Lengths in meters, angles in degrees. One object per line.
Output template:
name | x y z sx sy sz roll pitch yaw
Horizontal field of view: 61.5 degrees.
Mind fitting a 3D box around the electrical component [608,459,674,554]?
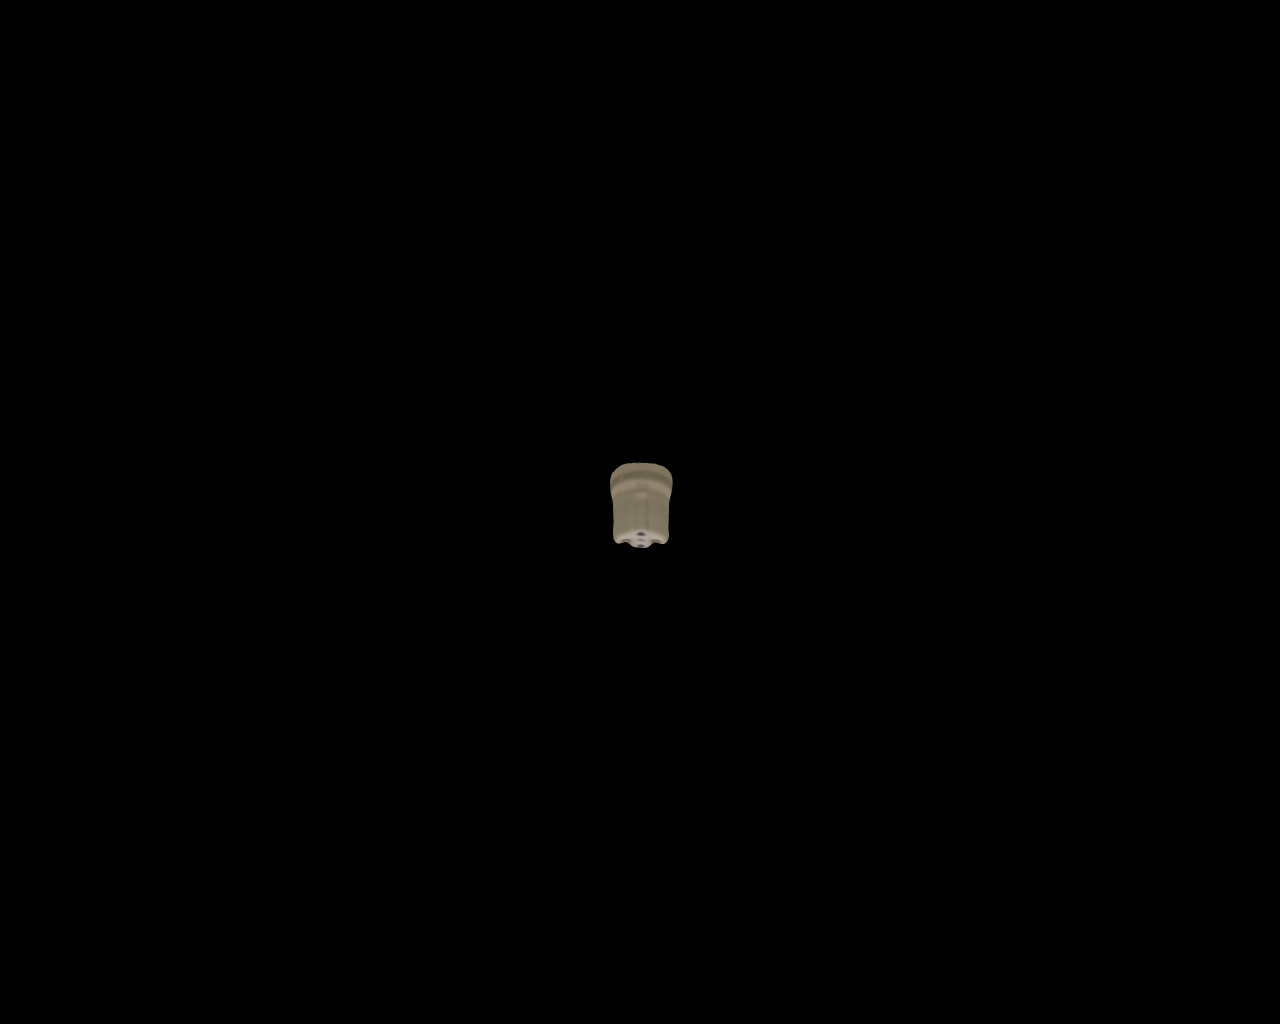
electrical component | 0.001 -0.003 0.650 0.040 0.046 0.040 0 -28 0
